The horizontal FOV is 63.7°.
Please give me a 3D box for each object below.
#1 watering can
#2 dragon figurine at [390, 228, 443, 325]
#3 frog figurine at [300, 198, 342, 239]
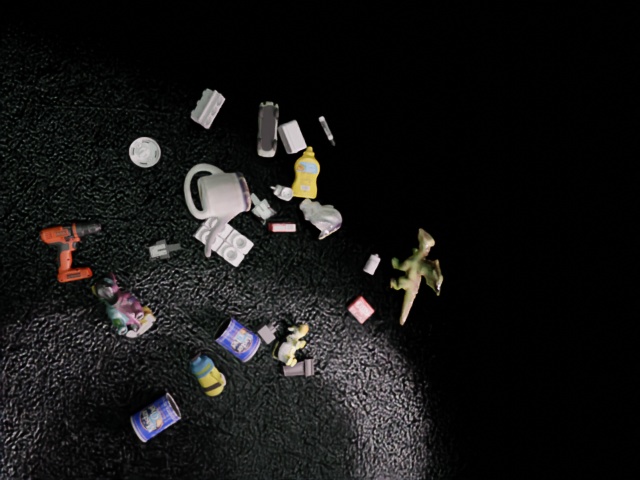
[{"bbox_3d":[-0.346,-0.118,1.799,0.225,0.102,0.352,-11,71,-20],"label":"watering can"},{"bbox_3d":[0.392,0.157,2.033,0.122,0.243,0.409,-1,93,-23],"label":"dragon figurine"},{"bbox_3d":[0.006,-0.098,1.952,0.139,0.121,0.159,-35,97,-46],"label":"frog figurine"}]
